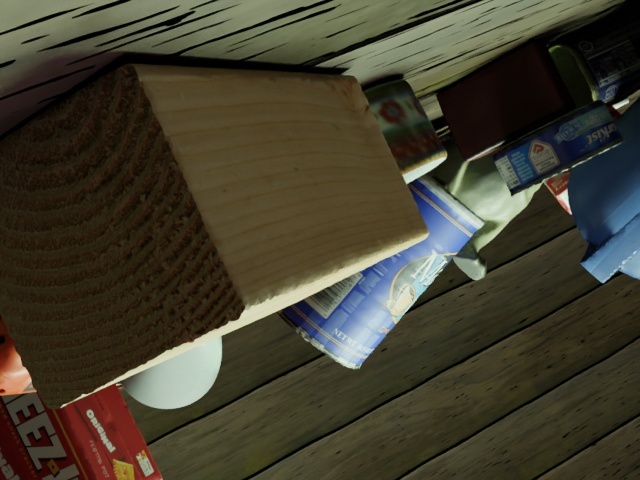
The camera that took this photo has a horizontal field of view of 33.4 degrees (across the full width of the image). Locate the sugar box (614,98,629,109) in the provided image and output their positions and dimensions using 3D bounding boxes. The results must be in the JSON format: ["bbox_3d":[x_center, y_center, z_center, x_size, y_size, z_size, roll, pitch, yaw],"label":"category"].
[{"bbox_3d":[0.255,-0.129,1.221,0.177,0.048,0.093,-33,173,37],"label":"sugar box"}]

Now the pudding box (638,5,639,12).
[{"bbox_3d":[0.290,-0.182,0.735,0.113,0.039,0.090,-26,176,-11],"label":"pudding box"}]

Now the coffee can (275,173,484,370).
[{"bbox_3d":[0.034,0.007,0.769,0.140,0.103,0.102,-50,173,7],"label":"coffee can"}]

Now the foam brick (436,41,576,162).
[{"bbox_3d":[0.129,-0.095,0.737,0.078,0.051,0.053,-28,178,23],"label":"foam brick"}]

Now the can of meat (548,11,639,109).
[{"bbox_3d":[0.205,-0.125,0.811,0.083,0.057,0.102,-26,176,-20],"label":"can of meat"}]

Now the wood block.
[{"bbox_3d":[-0.039,-0.011,0.442,0.090,0.091,0.205,-27,177,23],"label":"wood block"}]

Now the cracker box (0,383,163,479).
[{"bbox_3d":[-0.253,0.164,0.862,0.214,0.164,0.072,-28,178,32],"label":"cracker box"}]

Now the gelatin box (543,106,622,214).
[{"bbox_3d":[0.235,-0.074,0.933,0.089,0.030,0.073,-38,-149,11],"label":"gelatin box"}]

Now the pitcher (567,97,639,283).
[{"bbox_3d":[0.279,-0.068,0.752,0.145,0.149,0.243,4,154,-12],"label":"pitcher"}]

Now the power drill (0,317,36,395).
[{"bbox_3d":[-0.116,0.036,0.683,0.188,0.057,0.184,-30,162,24],"label":"power drill"}]

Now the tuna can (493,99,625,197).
[{"bbox_3d":[0.164,-0.063,0.738,0.086,0.034,0.086,-27,178,-1],"label":"tuna can"}]
